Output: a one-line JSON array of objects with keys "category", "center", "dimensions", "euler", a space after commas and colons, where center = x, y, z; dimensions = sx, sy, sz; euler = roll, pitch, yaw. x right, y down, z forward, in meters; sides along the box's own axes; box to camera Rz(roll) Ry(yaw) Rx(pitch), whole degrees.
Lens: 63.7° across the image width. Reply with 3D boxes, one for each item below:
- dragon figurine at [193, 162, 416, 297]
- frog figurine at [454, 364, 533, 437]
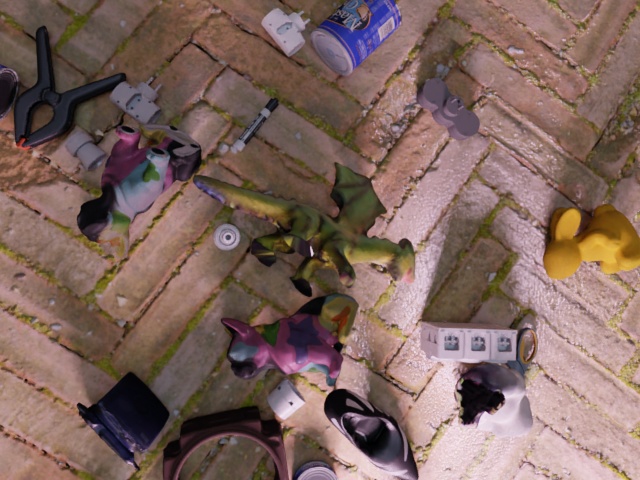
[{"category": "dragon figurine", "center": [0.003, -0.046, 0.915], "dimensions": [0.247, 0.411, 0.120], "euler": [-48, -3, -37]}, {"category": "frog figurine", "center": [0.333, 0.298, 0.955], "dimensions": [0.158, 0.136, 0.125], "euler": [17, 18, -34]}]
